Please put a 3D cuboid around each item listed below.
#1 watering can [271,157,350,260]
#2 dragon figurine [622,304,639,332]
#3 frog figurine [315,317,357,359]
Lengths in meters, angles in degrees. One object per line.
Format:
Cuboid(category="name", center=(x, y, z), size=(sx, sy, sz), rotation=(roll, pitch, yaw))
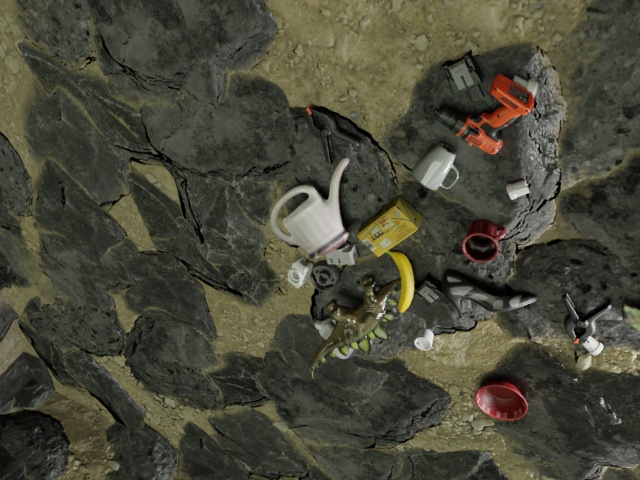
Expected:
Cuboid(category="watering can", center=(0.005, -0.077, 1.520), size=(0.343, 0.106, 0.223), rotation=(-34, 98, 30))
Cuboid(category="dragon figurine", center=(0.875, 0.187, 1.263), size=(0.240, 0.125, 0.405), rotation=(-19, 121, 43))
Cuboid(category="frog figurine", center=(0.054, 0.330, 1.764), size=(0.159, 0.125, 0.135), rotation=(24, 150, -6))
